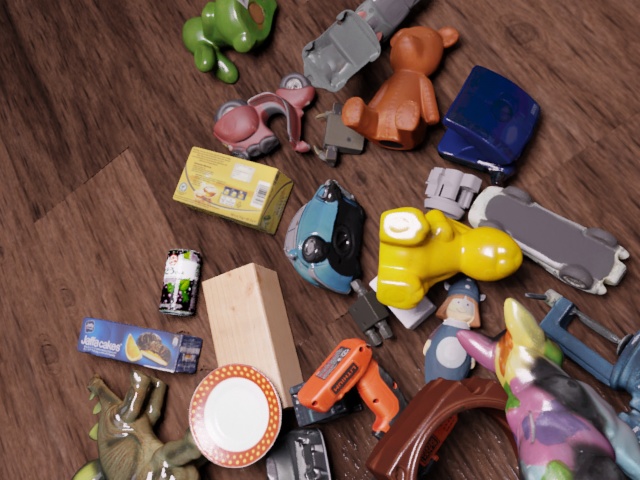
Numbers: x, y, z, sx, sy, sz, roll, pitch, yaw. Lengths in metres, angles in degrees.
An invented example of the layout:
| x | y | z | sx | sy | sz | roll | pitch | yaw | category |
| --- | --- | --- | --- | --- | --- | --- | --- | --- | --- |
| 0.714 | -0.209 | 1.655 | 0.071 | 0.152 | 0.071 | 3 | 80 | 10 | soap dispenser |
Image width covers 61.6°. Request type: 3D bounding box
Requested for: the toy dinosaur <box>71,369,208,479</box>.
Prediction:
| x | y | z | sx | sy | sz | roll | pitch | yaw | category |
| --- | --- | --- | --- | --- | --- | --- | --- | --- | --- |
| -0.223 | 0.340 | 0.756 | 0.472 | 0.105 | 0.198 | 30 | 79 | 34 | toy dinosaur |

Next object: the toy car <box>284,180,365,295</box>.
| x | y | z | sx | sy | sz | roll | pitch | yaw | category |
| --- | --- | --- | --- | --- | --- | --- | --- | --- | --- |
| -0.002 | -0.002 | 0.784 | 0.103 | 0.109 | 0.161 | -8 | 65 | 36 | toy car |

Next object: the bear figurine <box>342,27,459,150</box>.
| x | y | z | sx | sy | sz | roll | pitch | yaw | category |
| --- | --- | --- | --- | --- | --- | --- | --- | --- | --- |
| 0.124 | -0.234 | 0.778 | 0.120 | 0.132 | 0.195 | 15 | 89 | 27 | bear figurine |

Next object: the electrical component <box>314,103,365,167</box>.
| x | y | z | sx | sy | sz | roll | pitch | yaw | category |
| --- | --- | --- | --- | --- | --- | --- | --- | --- | --- |
| 0.031 | -0.167 | 0.842 | 0.078 | 0.045 | 0.102 | 4 | 80 | -8 | electrical component |

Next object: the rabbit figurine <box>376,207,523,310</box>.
| x | y | z | sx | sy | sz | roll | pitch | yaw | category |
| --- | --- | --- | --- | --- | --- | --- | --- | --- | --- |
| 0.161 | 0.021 | 0.677 | 0.173 | 0.162 | 0.121 | 0 | 91 | 14 | rabbit figurine |

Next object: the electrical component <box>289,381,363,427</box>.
| x | y | z | sx | sy | sz | roll | pitch | yaw | category |
| --- | --- | --- | --- | --- | --- | --- | --- | --- | --- |
| 0.003 | 0.215 | 0.718 | 0.075 | 0.119 | 0.048 | -24 | 68 | 11 | electrical component |

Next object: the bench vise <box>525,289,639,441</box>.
| x | y | z | sx | sy | sz | roll | pitch | yaw | category |
| --- | --- | --- | --- | --- | --- | --- | --- | --- | --- |
| 0.343 | 0.148 | 0.614 | 0.223 | 0.128 | 0.241 | -57 | 45 | 10 | bench vise |

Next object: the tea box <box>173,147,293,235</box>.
| x | y | z | sx | sy | sz | roll | pitch | yaw | category |
| --- | --- | --- | --- | --- | --- | --- | --- | --- | --- |
| -0.141 | -0.080 | 0.870 | 0.170 | 0.068 | 0.098 | 19 | 84 | 24 | tea box |

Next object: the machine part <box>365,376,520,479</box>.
| x | y | z | sx | sy | sz | roll | pitch | yaw | category |
| --- | --- | --- | --- | --- | --- | --- | --- | --- | --- |
| 0.171 | 0.272 | 0.603 | 0.201 | 0.087 | 0.201 | 45 | 72 | 1 | machine part |

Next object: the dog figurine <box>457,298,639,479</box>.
| x | y | z | sx | sy | sz | roll | pitch | yaw | category |
| --- | --- | --- | --- | --- | --- | --- | --- | --- | --- |
| 0.218 | 0.171 | 0.532 | 0.108 | 0.191 | 0.219 | -48 | 67 | 36 | dog figurine |

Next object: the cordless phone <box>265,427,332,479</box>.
| x | y | z | sx | sy | sz | roll | pitch | yaw | category |
| --- | --- | --- | --- | --- | --- | --- | --- | --- | --- |
| 0.021 | 0.319 | 0.716 | 0.184 | 0.088 | 0.147 | -9 | 49 | -2 | cordless phone |

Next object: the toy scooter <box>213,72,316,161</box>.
| x | y | z | sx | sy | sz | roll | pitch | yaw | category |
| --- | --- | --- | --- | --- | --- | --- | --- | --- | --- |
| -0.081 | -0.181 | 0.871 | 0.184 | 0.075 | 0.135 | -24 | 71 | 9 | toy scooter |

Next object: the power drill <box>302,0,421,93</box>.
| x | y | z | sx | sy | sz | roll | pitch | yaw | category |
| --- | --- | --- | --- | --- | --- | --- | --- | --- | --- |
| 0.060 | -0.302 | 0.777 | 0.232 | 0.207 | 0.086 | -34 | 111 | 29 | power drill |

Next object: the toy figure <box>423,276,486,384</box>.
| x | y | z | sx | sy | sz | roll | pitch | yaw | category |
| --- | --- | --- | --- | --- | --- | --- | --- | --- | --- |
| 0.181 | 0.121 | 0.710 | 0.064 | 0.058 | 0.154 | 19 | 81 | -15 | toy figure |

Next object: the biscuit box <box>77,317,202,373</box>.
| x | y | z | sx | sy | sz | roll | pitch | yaw | category |
| --- | --- | --- | --- | --- | --- | --- | --- | --- | --- |
| -0.295 | 0.169 | 0.871 | 0.203 | 0.062 | 0.059 | 5 | 78 | 21 | biscuit box |

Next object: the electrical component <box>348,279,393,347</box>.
| x | y | z | sx | sy | sz | roll | pitch | yaw | category |
| --- | --- | --- | --- | --- | --- | --- | --- | --- | --- |
| 0.066 | 0.102 | 0.755 | 0.021 | 0.063 | 0.094 | -24 | 75 | -31 | electrical component |

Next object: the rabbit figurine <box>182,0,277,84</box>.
| x | y | z | sx | sy | sz | roll | pitch | yaw | category |
| --- | --- | --- | --- | --- | --- | --- | --- | --- | --- |
| -0.170 | -0.357 | 0.942 | 0.170 | 0.121 | 0.159 | -6 | 81 | 38 | rabbit figurine |

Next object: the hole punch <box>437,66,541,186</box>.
| x | y | z | sx | sy | sz | roll | pitch | yaw | category |
| --- | --- | --- | --- | --- | --- | --- | --- | --- | --- |
| 0.230 | -0.160 | 0.728 | 0.116 | 0.092 | 0.142 | 23 | 67 | 22 | hole punch |

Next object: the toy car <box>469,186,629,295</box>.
| x | y | z | sx | sy | sz | roll | pitch | yaw | category |
| --- | --- | --- | --- | --- | --- | --- | --- | --- | --- |
| 0.292 | -0.004 | 0.698 | 0.202 | 0.056 | 0.073 | 33 | 83 | 23 | toy car |
